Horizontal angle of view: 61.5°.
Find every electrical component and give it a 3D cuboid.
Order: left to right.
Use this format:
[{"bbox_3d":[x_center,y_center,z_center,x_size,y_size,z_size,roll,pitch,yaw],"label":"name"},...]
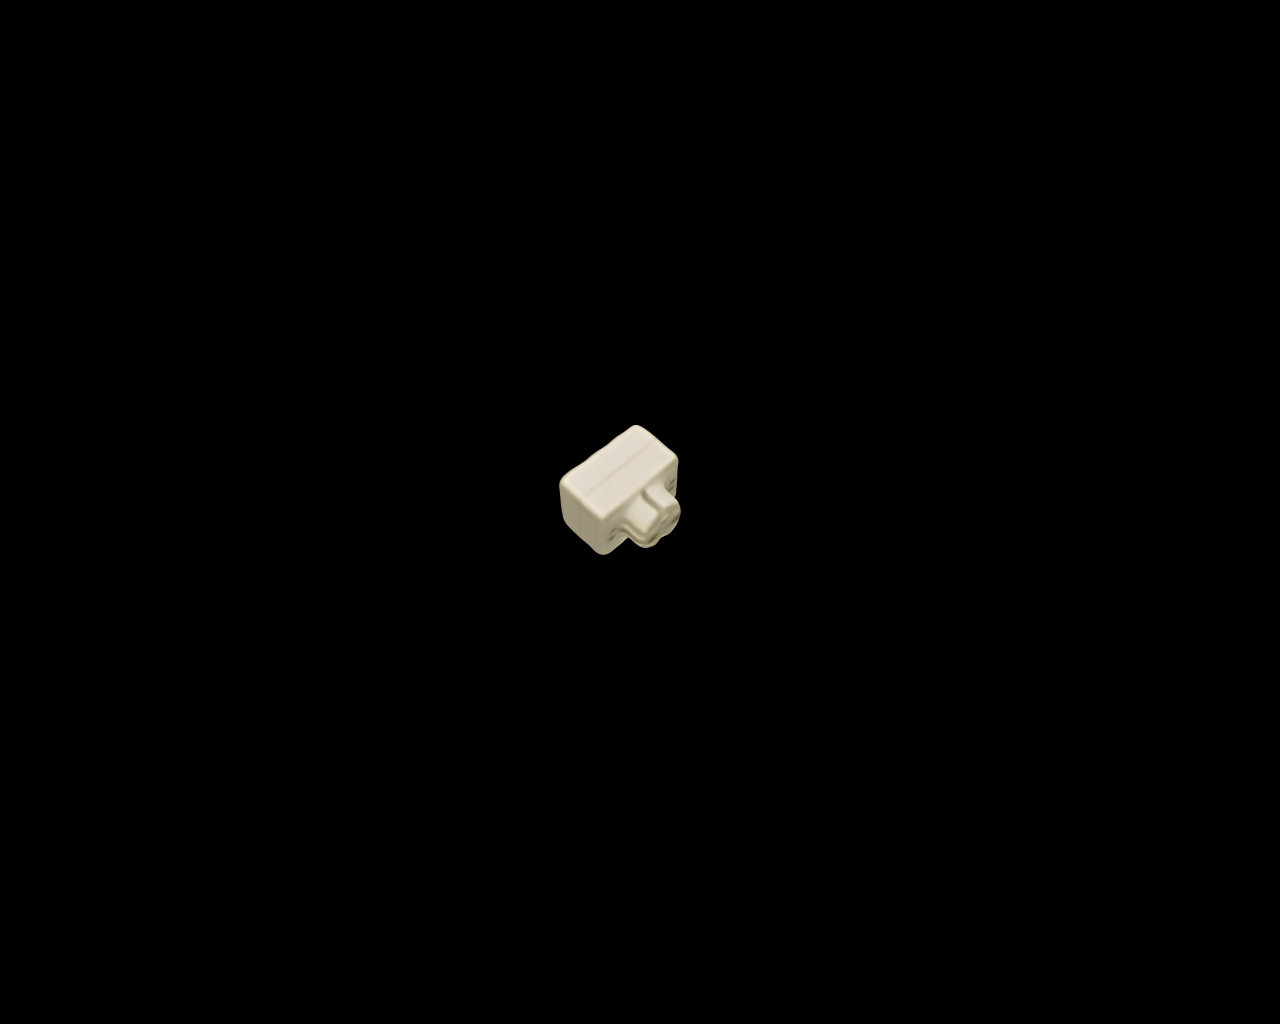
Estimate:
[{"bbox_3d":[0.001,-0.003,0.650,0.066,0.077,0.047,-39,-24,-22],"label":"electrical component"}]
